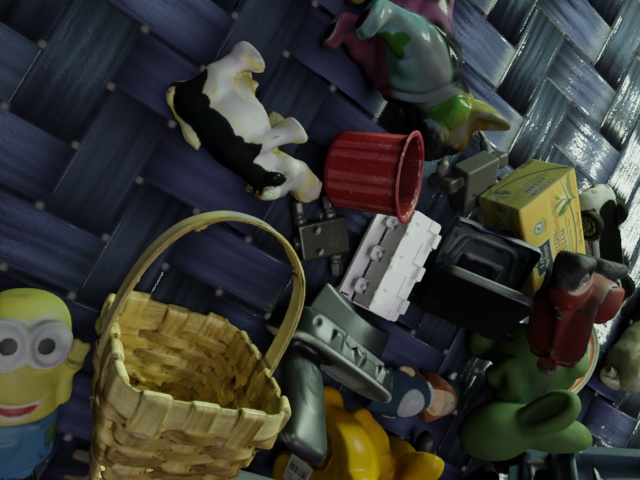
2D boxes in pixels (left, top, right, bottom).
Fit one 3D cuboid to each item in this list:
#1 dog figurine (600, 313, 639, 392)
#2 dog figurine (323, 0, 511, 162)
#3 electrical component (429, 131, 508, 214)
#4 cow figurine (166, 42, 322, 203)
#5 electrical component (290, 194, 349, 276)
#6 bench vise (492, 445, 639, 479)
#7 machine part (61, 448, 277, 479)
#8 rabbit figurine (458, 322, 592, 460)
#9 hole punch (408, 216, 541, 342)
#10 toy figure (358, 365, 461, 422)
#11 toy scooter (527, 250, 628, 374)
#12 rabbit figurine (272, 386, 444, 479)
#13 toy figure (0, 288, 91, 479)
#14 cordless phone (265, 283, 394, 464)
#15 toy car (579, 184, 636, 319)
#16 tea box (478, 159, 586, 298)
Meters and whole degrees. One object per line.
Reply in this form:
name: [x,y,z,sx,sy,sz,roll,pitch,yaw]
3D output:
dog figurine: [0.500,0.131,0.815,0.172,0.121,0.190,3,79,-22]
dog figurine: [0.121,-0.195,0.573,0.219,0.109,0.191,32,82,-30]
electrical component: [0.184,-0.081,0.653,0.102,0.045,0.078,-32,138,-15]
cow figurine: [-0.068,-0.091,0.517,0.098,0.068,0.167,-38,112,-16]
electrical component: [-0.001,-0.002,0.589,0.063,0.021,0.094,-14,105,-22]
bench vise: [0.327,0.280,0.663,0.223,0.241,0.128,-31,108,-62]
machine part: [-0.123,0.251,0.516,0.243,0.079,0.079,20,89,-8]
rabbit figurine: [0.246,0.200,0.654,0.170,0.159,0.121,-50,124,-24]
hole punch: [0.182,0.046,0.625,0.142,0.115,0.092,21,58,2]
toy figure: [0.119,0.190,0.658,0.154,0.058,0.064,14,130,-28]
toy scooter: [0.286,0.081,0.606,0.184,0.075,0.135,5,101,-51]
rabbit figurine: [0.060,0.246,0.601,0.173,0.163,0.122,31,72,-43]
toy figure: [-0.263,0.130,0.457,0.082,0.089,0.180,-4,112,-55]
cordless phone: [0.015,0.146,0.528,0.089,0.184,0.146,-39,116,20]
toy car: [0.397,0.021,0.761,0.073,0.056,0.201,-23,109,-26]
tea box: [0.270,-0.003,0.672,0.098,0.068,0.169,-37,124,-16]
